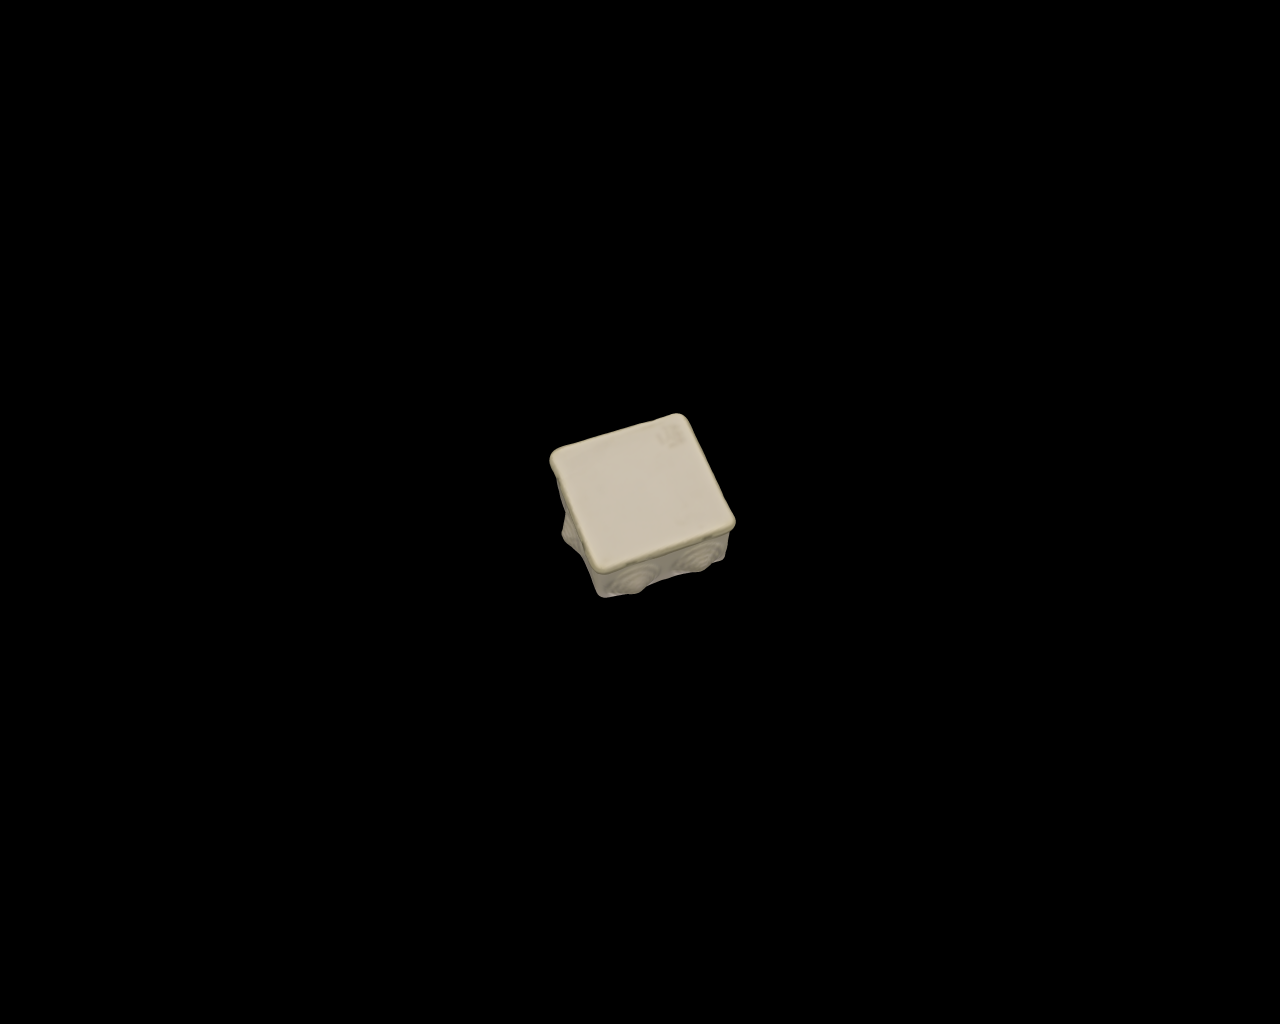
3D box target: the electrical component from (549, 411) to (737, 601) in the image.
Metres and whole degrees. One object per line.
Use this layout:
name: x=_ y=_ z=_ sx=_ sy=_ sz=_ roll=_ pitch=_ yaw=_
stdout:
electrical component: x=0.001 y=-0.003 z=0.650 sx=0.100 sy=0.100 sz=0.048 roll=-18 pitch=-28 yaw=-10
